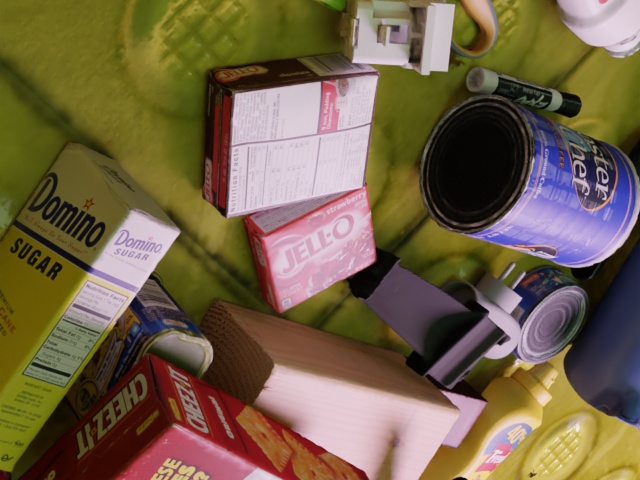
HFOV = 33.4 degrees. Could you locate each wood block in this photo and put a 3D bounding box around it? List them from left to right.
[{"bbox_3d":[-0.004,0.124,0.802,0.205,0.090,0.091,21,104,-43],"label":"wood block"}]

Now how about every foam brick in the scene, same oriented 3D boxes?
[{"bbox_3d":[0.092,0.138,0.910,0.078,0.053,0.051,20,106,-45],"label":"foam brick"}]

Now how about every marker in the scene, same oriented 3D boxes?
[{"bbox_3d":[0.158,-0.111,0.810,0.120,0.020,0.020,7,115,-40],"label":"marker"}]

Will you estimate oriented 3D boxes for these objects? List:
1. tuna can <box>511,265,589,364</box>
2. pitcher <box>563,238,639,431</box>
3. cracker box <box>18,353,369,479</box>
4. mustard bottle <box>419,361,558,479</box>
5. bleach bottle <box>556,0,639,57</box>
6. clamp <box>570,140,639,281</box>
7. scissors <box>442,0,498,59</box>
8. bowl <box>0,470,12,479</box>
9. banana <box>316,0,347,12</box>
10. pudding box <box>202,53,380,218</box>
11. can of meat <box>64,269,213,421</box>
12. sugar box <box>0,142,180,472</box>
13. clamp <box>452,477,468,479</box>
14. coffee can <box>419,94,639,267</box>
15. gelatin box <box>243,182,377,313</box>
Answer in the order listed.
[{"bbox_3d":[0.198,0.068,0.952,0.086,0.034,0.086,-20,130,-25],"label":"tuna can"},{"bbox_3d":[0.328,0.044,0.955,0.144,0.149,0.243,4,123,-28],"label":"pitcher"},{"bbox_3d":[-0.080,0.182,0.670,0.164,0.072,0.213,-44,130,11],"label":"cracker box"},{"bbox_3d":[0.145,0.183,0.974,0.191,0.058,0.096,-46,151,-3],"label":"mustard bottle"},{"bbox_3d":[0.190,-0.226,0.727,0.102,0.068,0.250,-42,138,-7],"label":"bleach bottle"},{"bbox_3d":[0.274,-0.040,0.933,0.171,0.039,0.120,-31,144,-18],"label":"clamp"},{"bbox_3d":[0.089,-0.205,0.696,0.096,0.016,0.201,-40,135,-10],"label":"scissors"},{"bbox_3d":[-0.267,0.188,0.675,0.161,0.055,0.162,-19,129,-25],"label":"bowl"},{"bbox_3d":[-0.008,-0.220,0.601,0.069,0.037,0.198,-28,137,-41],"label":"banana"},{"bbox_3d":[-0.020,-0.069,0.693,0.113,0.039,0.090,-12,126,-29],"label":"pudding box"},{"bbox_3d":[-0.123,0.078,0.685,0.057,0.084,0.102,17,108,-43],"label":"can of meat"},{"bbox_3d":[-0.163,0.037,0.621,0.048,0.093,0.176,25,101,-44],"label":"sugar box"},{"bbox_3d":[0.012,0.242,0.843,0.164,0.036,0.210,4,142,-17],"label":"clamp"},{"bbox_3d":[0.158,-0.041,0.798,0.140,0.103,0.103,14,110,-42],"label":"coffee can"},{"bbox_3d":[-0.005,0.001,0.758,0.089,0.030,0.073,-27,132,-20],"label":"gelatin box"}]
